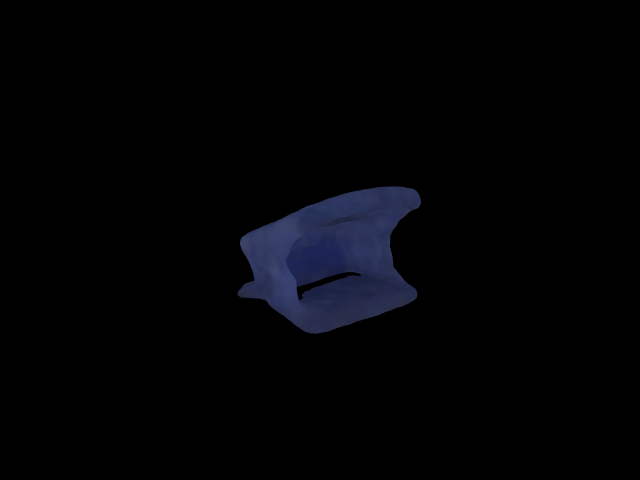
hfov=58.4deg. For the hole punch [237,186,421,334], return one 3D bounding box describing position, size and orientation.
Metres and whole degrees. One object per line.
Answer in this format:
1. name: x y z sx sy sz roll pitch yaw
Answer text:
1. hole punch: 0.004 0.001 0.400 0.109 0.091 0.100 -14 24 -33
